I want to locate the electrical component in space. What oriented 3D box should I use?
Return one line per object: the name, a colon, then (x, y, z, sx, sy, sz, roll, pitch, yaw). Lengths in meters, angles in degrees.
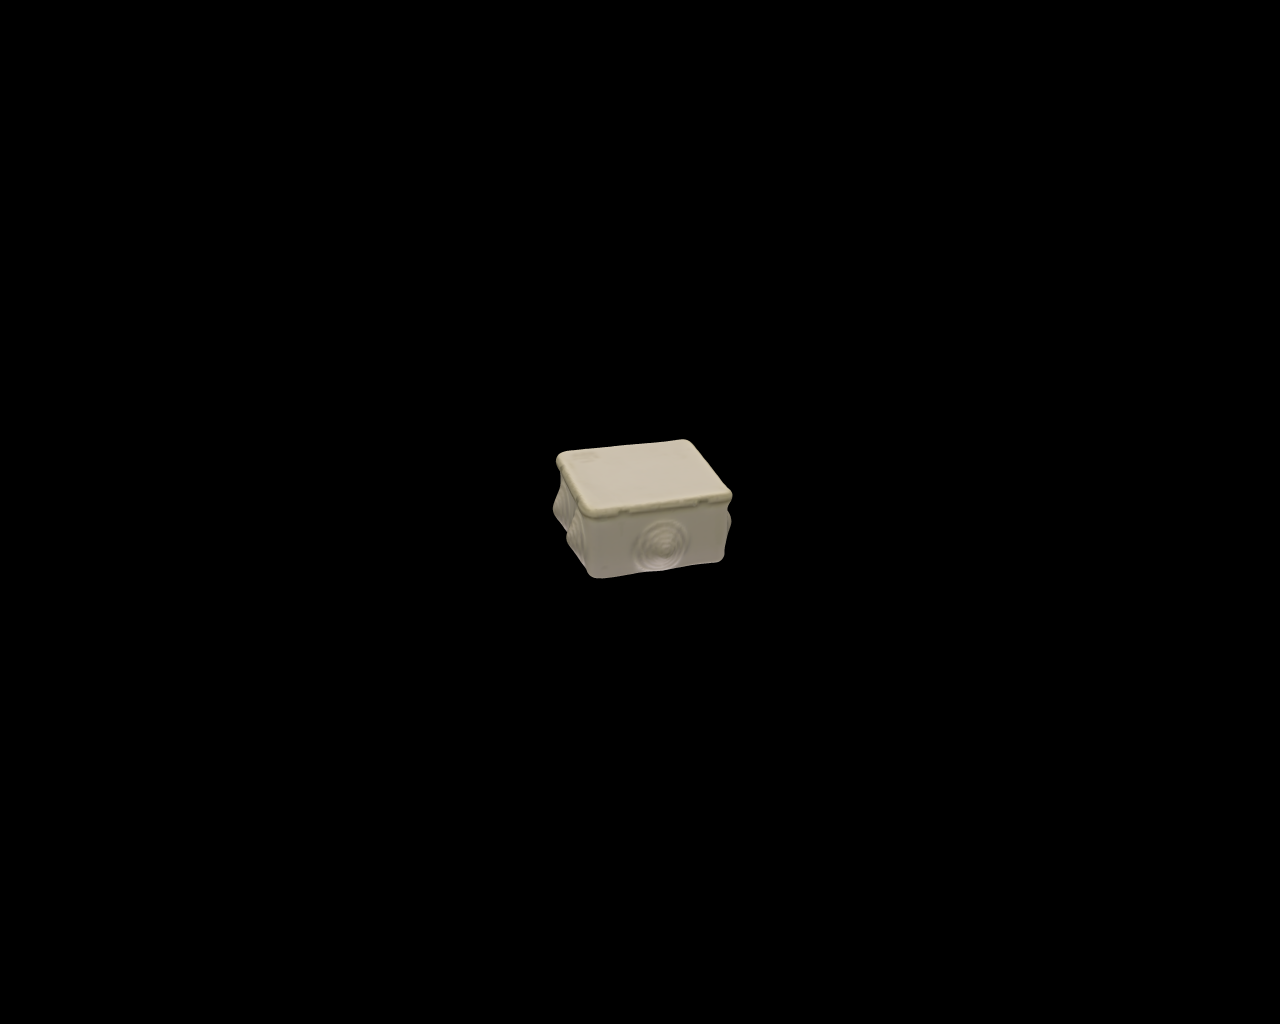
electrical component: (0.001, -0.003, 0.650, 0.100, 0.048, 0.100, -7, 27, -14)
